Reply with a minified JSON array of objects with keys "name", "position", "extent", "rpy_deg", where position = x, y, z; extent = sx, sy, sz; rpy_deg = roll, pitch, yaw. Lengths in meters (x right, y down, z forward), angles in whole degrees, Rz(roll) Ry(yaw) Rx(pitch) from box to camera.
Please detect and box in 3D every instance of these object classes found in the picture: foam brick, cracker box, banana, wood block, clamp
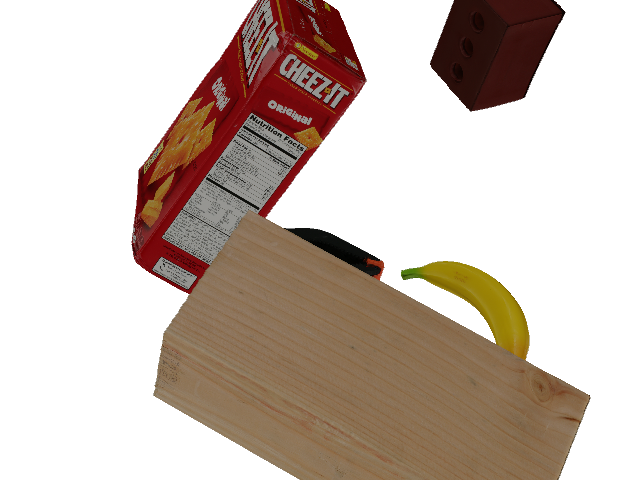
[{"name":"foam brick","position":[0.117,-0.135,0.715],"extent":[0.051,0.053,0.078],"rpy_deg":[-19,-32,-28]},{"name":"cracker box","position":[-0.064,-0.085,0.826],"extent":[0.072,0.214,0.164],"rpy_deg":[30,22,-21]},{"name":"banana","position":[0.166,0.068,1.117],"extent":[0.069,0.037,0.198],"rpy_deg":[-36,39,-13]},{"name":"wood block","position":[0.023,0.084,0.577],"extent":[0.206,0.090,0.090],"rpy_deg":[28,-32,5]},{"name":"clamp","position":[-0.042,0.018,1.059],"extent":[0.210,0.036,0.164],"rpy_deg":[16,32,-1]}]
